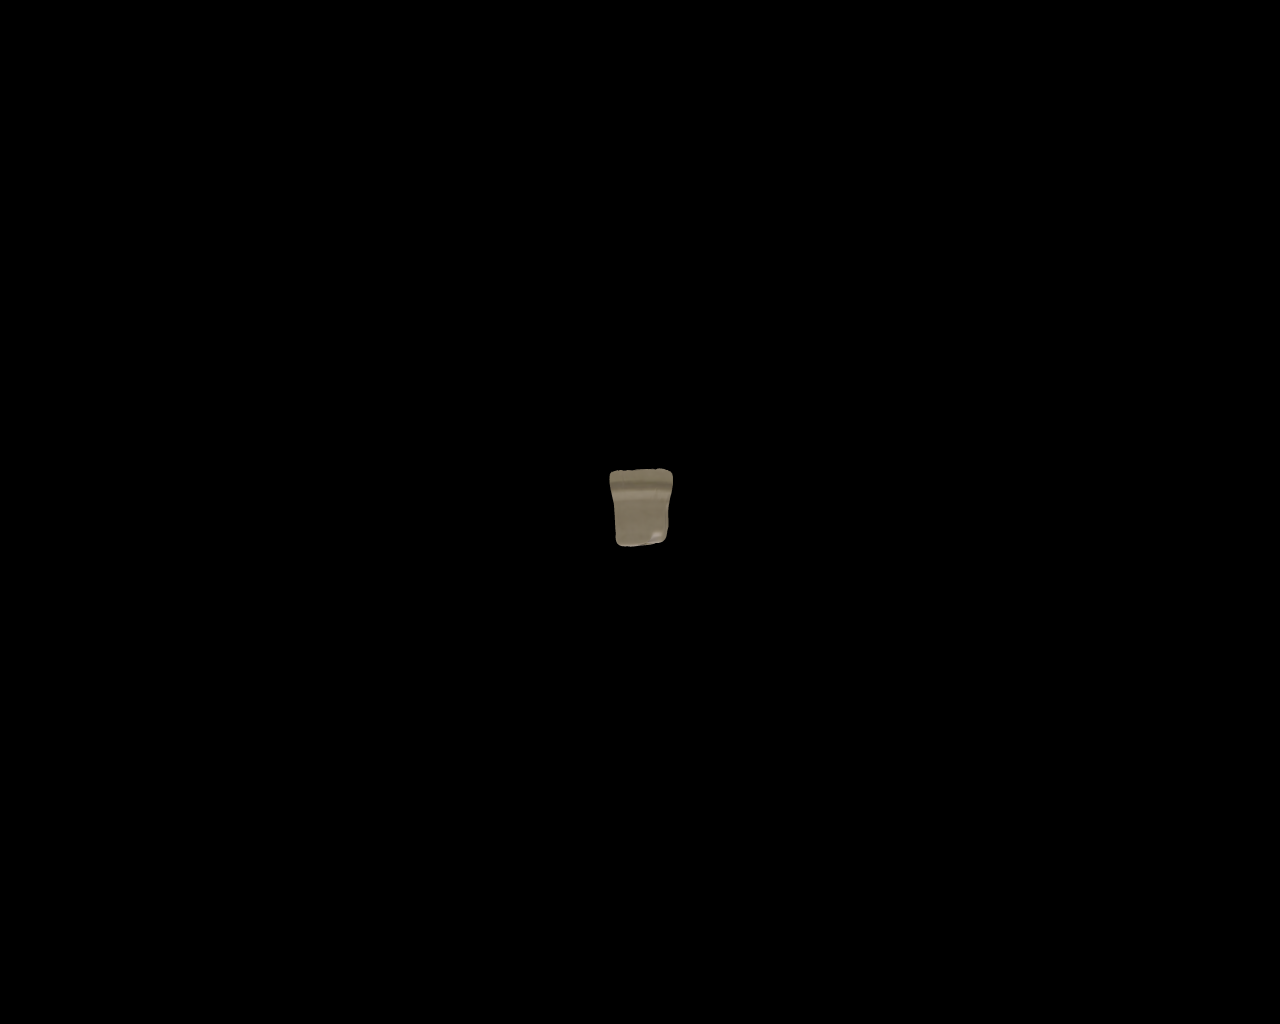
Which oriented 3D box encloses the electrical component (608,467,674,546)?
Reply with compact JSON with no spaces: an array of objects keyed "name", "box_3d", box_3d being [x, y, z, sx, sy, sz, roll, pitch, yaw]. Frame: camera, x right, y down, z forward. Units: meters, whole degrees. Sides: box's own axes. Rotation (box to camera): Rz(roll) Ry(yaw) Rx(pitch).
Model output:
[{"name":"electrical component","box_3d":[0.001,-0.003,0.650,0.040,0.046,0.040,0,-2,0]}]
